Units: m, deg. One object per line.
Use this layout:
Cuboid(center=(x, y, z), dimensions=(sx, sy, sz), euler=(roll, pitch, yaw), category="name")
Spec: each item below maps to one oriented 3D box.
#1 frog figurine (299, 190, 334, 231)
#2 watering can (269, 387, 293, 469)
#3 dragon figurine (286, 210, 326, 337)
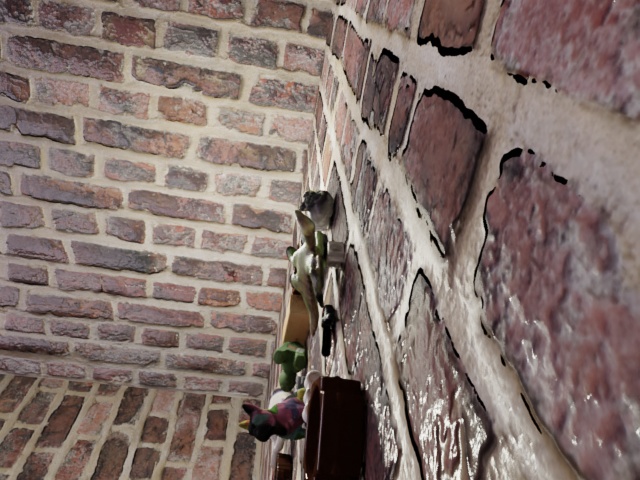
Cuboid(center=(0.005, -0.088, 1.757), dimensions=(0.156, 0.122, 0.140), euler=(58, -170, -35), category="frog figurine")
Cuboid(center=(-0.159, 0.725, 2.018), dimensions=(0.230, 0.104, 0.339), euler=(-89, 10, -50), category="watering can")
Cuboid(center=(-0.025, 0.112, 1.418), dimensions=(0.245, 0.122, 0.407), euler=(-115, 17, -79), category="dragon figurine")
